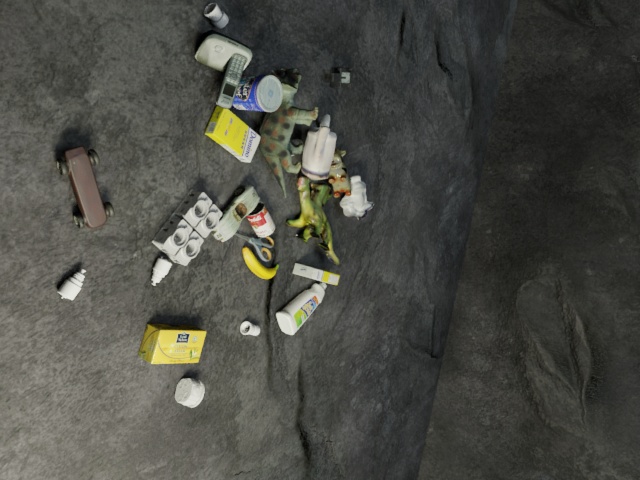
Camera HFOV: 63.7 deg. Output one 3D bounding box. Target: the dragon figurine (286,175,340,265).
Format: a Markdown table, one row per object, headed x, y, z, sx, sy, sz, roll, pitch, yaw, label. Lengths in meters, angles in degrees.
| x | y | z | sx | sy | sz | roll | pitch | yaw | label |
| --- | --- | --- | --- | --- | --- | --- | --- | --- | --- |
| 0.006 | -0.095 | 1.889 | 0.122 | 0.247 | 0.403 | 5 | -26 | 31 | dragon figurine |

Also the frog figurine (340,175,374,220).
| x | y | z | sx | sy | sz | roll | pitch | yaw | label |
| --- | --- | --- | --- | --- | --- | --- | --- | --- | --- |
| 0.131 | -0.172 | 2.032 | 0.139 | 0.157 | 0.123 | -38 | 21 | -23 | frog figurine |

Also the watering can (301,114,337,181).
| x | y | z | sx | sy | sz | roll | pitch | yaw | label |
| --- | --- | --- | --- | --- | --- | --- | --- | --- | --- |
| -0.002 | -0.304 | 1.716 | 0.104 | 0.221 | 0.352 | 11 | 17 | -2 | watering can |
